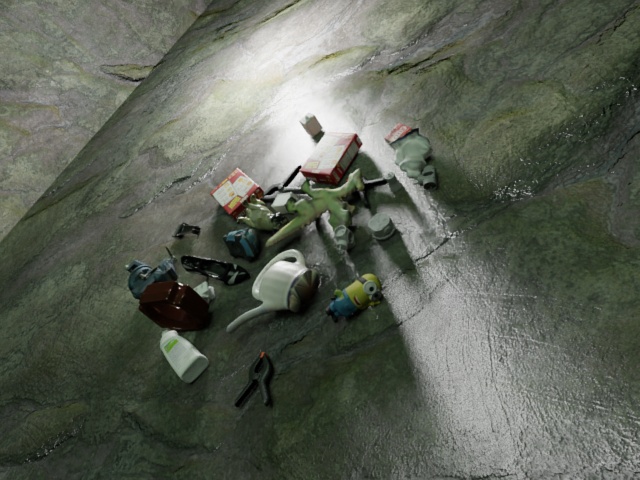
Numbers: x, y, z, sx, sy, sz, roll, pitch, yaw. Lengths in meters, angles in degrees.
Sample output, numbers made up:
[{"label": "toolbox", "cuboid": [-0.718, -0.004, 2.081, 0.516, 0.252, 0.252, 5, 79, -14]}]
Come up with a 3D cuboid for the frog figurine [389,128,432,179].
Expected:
[{"label": "frog figurine", "cuboid": [0.326, -0.288, 1.785, 0.137, 0.122, 0.161, -21, 80, 5]}]

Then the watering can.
[{"label": "watering can", "cuboid": [-0.139, 0.177, 1.654, 0.225, 0.102, 0.354, 11, 57, 39]}]

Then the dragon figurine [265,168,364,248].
[{"label": "dragon figurine", "cuboid": [0.005, -0.090, 1.786, 0.245, 0.120, 0.413, 28, 76, 45]}]
